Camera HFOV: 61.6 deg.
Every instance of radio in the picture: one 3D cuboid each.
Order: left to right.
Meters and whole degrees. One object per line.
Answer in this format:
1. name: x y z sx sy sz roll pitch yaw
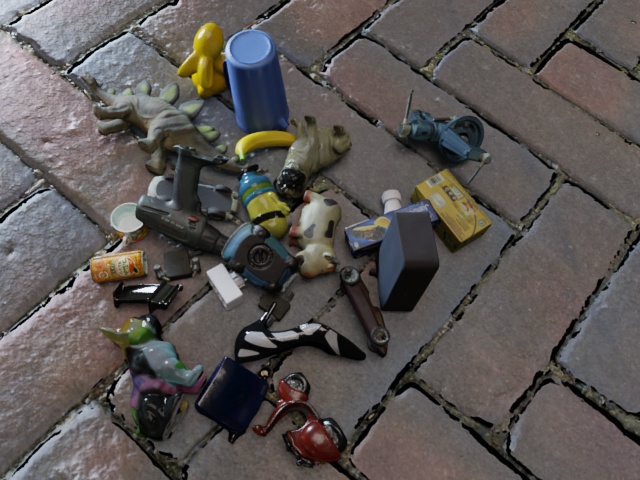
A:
1. radio: 0.170 0.046 1.088 0.073 0.229 0.131 0 61 -7

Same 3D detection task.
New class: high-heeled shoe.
1. high-heeled shoe: -0.043 0.226 1.069 0.249 0.086 0.145 27 78 4

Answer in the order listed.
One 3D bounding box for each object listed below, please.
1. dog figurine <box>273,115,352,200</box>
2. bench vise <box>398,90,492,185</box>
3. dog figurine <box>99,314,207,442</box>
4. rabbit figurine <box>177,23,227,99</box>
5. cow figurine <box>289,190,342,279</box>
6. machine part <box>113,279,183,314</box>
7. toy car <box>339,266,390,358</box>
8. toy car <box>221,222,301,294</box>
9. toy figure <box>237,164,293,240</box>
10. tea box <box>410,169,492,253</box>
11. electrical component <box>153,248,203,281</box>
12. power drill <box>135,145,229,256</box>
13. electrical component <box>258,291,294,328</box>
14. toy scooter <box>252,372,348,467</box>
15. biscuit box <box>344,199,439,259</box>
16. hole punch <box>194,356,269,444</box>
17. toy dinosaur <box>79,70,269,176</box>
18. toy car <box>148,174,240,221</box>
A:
1. dog figurine: -0.012 -0.176 1.257 0.172 0.121 0.190 13 89 -18
2. bench vise: 0.308 -0.238 1.262 0.223 0.128 0.241 10 27 -28
3. dog figurine: -0.333 0.246 1.011 0.219 0.108 0.191 28 68 12
4. rabbit figurine: -0.275 -0.437 1.294 0.122 0.173 0.162 29 61 3
5. cow figurine: -0.002 -0.004 1.174 0.127 0.085 0.195 15 64 8
6. machine part: -0.351 0.112 1.077 0.139 0.039 0.084 0 36 17
7. toy car: 0.095 0.144 1.108 0.053 0.089 0.202 -22 68 -12
8. toy car: -0.123 0.035 1.121 0.161 0.103 0.109 37 89 -15
9. toy figure: -0.129 -0.078 1.195 0.089 0.082 0.180 -31 76 -7
10. tea box: 0.300 -0.068 1.240 0.098 0.068 0.170 -28 72 -15
11. electrical component: -0.297 0.054 1.133 0.102 0.045 0.078 -5 67 -8
12. power drill: -0.254 -0.084 1.124 0.232 0.086 0.207 17 107 -9
13. electrical component: -0.098 0.136 1.129 0.063 0.021 0.094 33 67 10
14. toy scooter: -0.045 0.352 1.007 0.135 0.075 0.184 -32 69 -19
15. biscuit box: 0.158 -0.025 1.190 0.203 0.062 0.059 -21 69 -3
16. hole punch: -0.166 0.293 1.015 0.116 0.092 0.142 28 62 3
17. toy dinosaur: -0.346 -0.255 1.241 0.471 0.105 0.198 36 62 -1
18. toy car: -0.280 -0.093 1.198 0.202 0.056 0.073 13 71 -4
